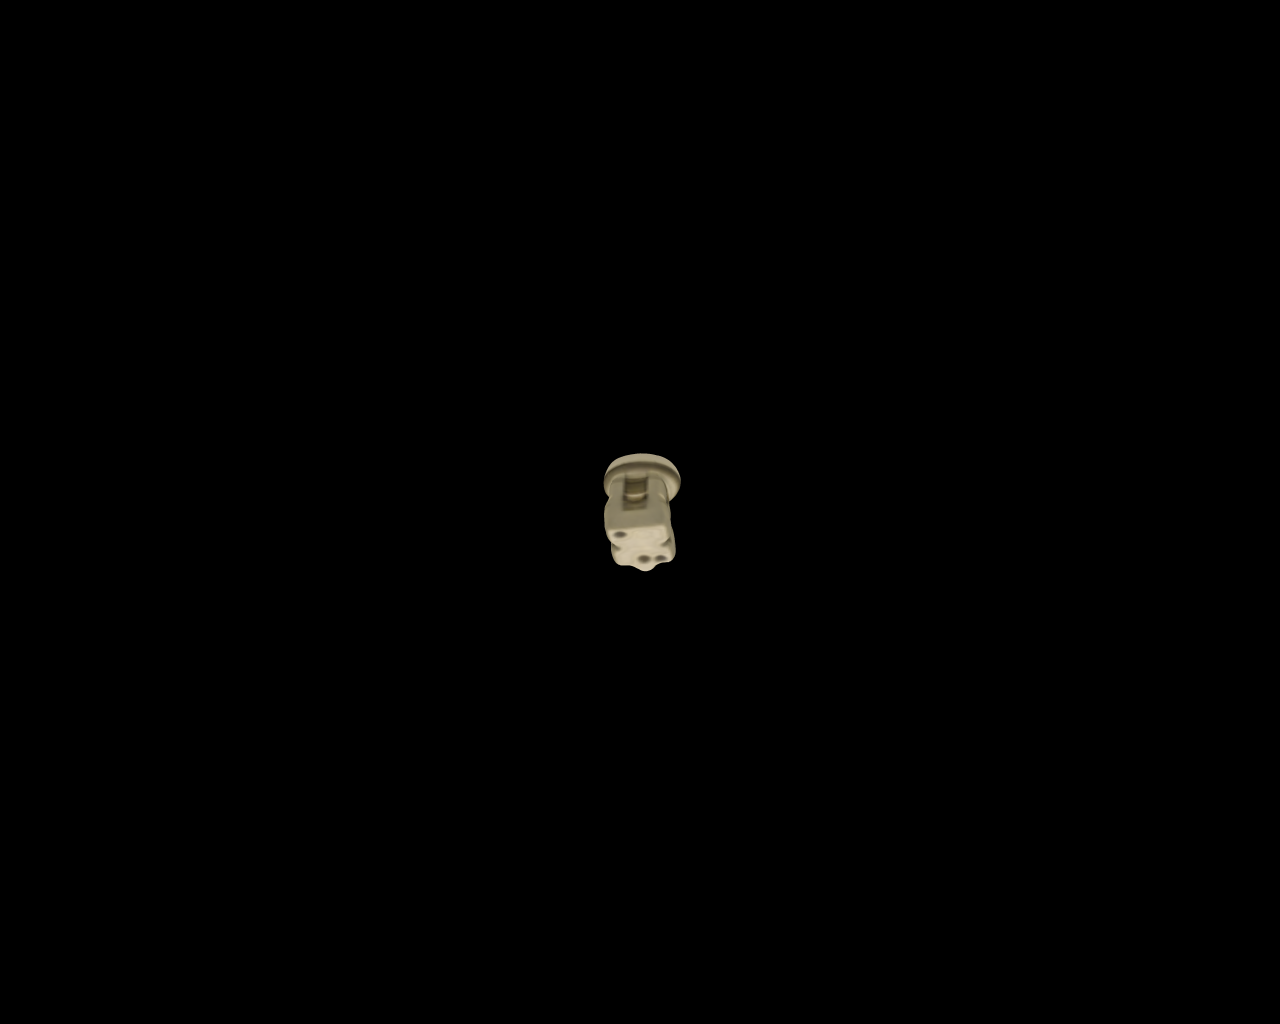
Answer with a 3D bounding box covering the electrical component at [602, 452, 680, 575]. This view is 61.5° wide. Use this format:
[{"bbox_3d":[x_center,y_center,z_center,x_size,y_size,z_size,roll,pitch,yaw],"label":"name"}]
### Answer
[{"bbox_3d":[0.001,-0.003,0.650,0.048,0.055,0.066,-3,-33,5],"label":"electrical component"}]
